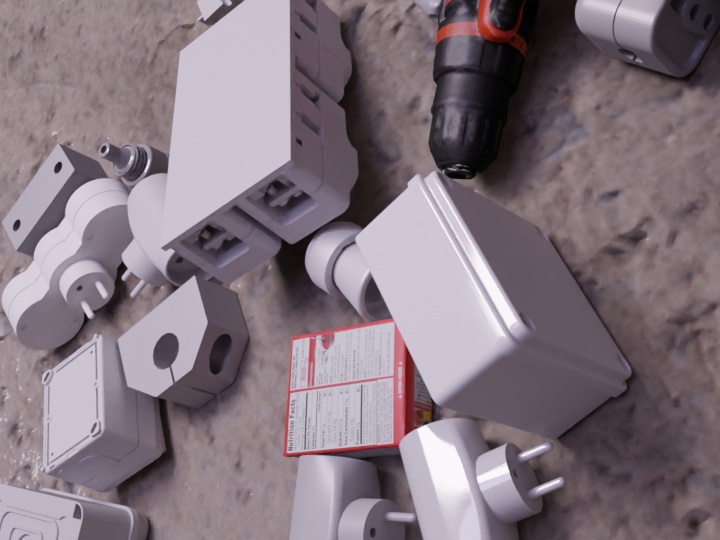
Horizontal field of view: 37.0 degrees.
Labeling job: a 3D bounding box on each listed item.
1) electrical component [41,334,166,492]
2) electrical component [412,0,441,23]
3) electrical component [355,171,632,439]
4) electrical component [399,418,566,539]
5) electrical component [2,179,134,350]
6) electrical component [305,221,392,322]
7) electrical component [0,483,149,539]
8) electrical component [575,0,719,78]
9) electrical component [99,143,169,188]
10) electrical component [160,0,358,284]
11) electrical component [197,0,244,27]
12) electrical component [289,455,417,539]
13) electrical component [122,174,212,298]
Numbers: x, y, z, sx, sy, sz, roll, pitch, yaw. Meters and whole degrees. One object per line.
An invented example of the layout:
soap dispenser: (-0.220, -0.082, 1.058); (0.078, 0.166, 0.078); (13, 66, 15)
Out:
electrical component: (-0.174, 0.094, 0.735); (0.062, 0.061, 0.096); (-35, 46, 24)
electrical component: (0.045, -0.180, 0.675); (0.035, 0.035, 0.061); (-49, 47, 14)
electrical component: (0.066, 0.019, 0.529); (0.056, 0.109, 0.108); (-43, 51, 22)
electrical component: (0.065, 0.111, 0.538); (0.079, 0.043, 0.077); (-28, 57, 21)
electrical component: (-0.206, 0.006, 0.797); (0.138, 0.052, 0.073); (-51, 49, 12)
electrical component: (0.000, 0.000, 0.634); (0.055, 0.045, 0.045); (33, 95, 43)
electrical component: (-0.203, 0.189, 0.720); (0.113, 0.057, 0.078); (0, 73, 40)
electrical component: (0.157, -0.155, 0.558); (0.059, 0.054, 0.095); (31, 94, 43)
electrical component: (-0.164, -0.077, 0.789); (0.035, 0.061, 0.035); (-16, 64, 35)
electrical component: (-0.063, -0.092, 0.689); (0.105, 0.060, 0.186); (-30, 42, 28)
electrical component: (-0.097, -0.211, 0.798); (0.066, 0.048, 0.055); (-37, 61, 23)
electrical component: (-0.002, 0.142, 0.580); (0.079, 0.044, 0.077); (-7, 69, 38)
electrical component: (-0.141, -0.015, 0.759); (0.079, 0.043, 0.077); (-49, 50, 15)
